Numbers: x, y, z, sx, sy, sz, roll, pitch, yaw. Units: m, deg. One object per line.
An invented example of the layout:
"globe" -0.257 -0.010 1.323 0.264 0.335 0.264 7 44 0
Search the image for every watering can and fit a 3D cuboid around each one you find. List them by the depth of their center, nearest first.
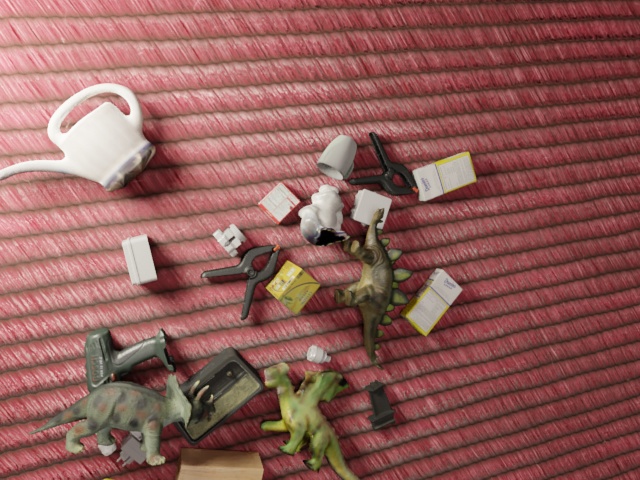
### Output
"watering can" -0.536 -0.201 1.190 0.222 0.350 0.104 46 -11 -14

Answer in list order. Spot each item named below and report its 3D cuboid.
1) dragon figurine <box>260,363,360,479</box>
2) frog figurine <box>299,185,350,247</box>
"dragon figurine" -0.001 0.471 1.386 0.407 0.245 0.122 35 -14 -16
"frog figurine" 0.004 -0.069 1.366 0.137 0.162 0.120 6 -33 -34
